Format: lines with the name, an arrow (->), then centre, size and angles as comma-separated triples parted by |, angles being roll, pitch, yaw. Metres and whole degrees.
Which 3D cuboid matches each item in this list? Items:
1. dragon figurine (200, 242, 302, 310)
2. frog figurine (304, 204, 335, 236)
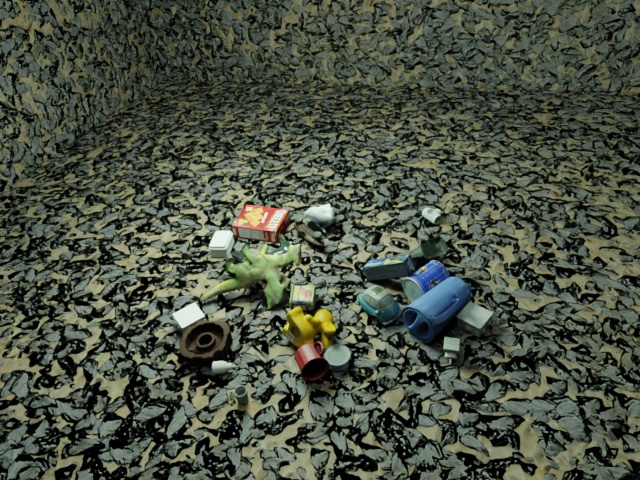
dragon figurine -> -0.229, 0.151, 1.902 | 0.411, 0.120, 0.246 | -46, 65, -4
frog figurine -> 0.007, -0.112, 2.230 | 0.137, 0.120, 0.163 | -1, 45, 41
